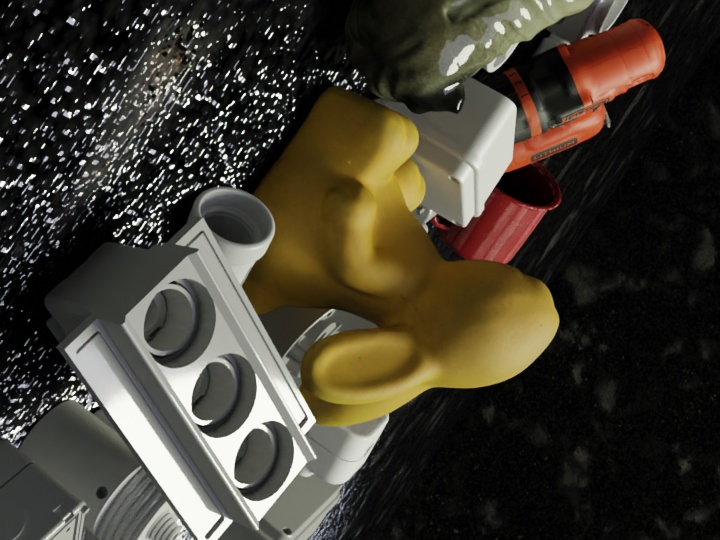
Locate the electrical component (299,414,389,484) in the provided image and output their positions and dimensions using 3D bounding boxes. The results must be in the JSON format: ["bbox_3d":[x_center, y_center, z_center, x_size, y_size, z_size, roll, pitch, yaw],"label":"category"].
[{"bbox_3d":[-0.035,0.112,0.805,0.054,0.095,0.059,-35,156,-58],"label":"electrical component"}]

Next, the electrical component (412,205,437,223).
[{"bbox_3d":[0.049,-0.061,0.806,0.078,0.040,0.040,-39,159,-51],"label":"electrical component"}]

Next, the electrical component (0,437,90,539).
[{"bbox_3d":[-0.162,0.125,0.456,0.062,0.061,0.096,-44,162,-43],"label":"electrical component"}]

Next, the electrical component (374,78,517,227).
[{"bbox_3d":[0.051,-0.080,0.684,0.057,0.078,0.113,-57,167,-8],"label":"electrical component"}]

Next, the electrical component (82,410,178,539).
[{"bbox_3d":[-0.128,0.118,0.589,0.099,0.048,0.100,-58,167,8],"label":"electrical component"}]

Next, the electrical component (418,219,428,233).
[{"bbox_3d":[0.000,0.000,0.757,0.056,0.050,0.089,-37,157,-55],"label":"electrical component"}]

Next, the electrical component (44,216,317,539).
[{"bbox_3d":[-0.076,0.048,0.458,0.078,0.063,0.121,-48,130,-31],"label":"electrical component"}]

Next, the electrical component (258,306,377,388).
[{"bbox_3d":[-0.035,0.040,0.698,0.099,0.064,0.099,-52,167,-18],"label":"electrical component"}]

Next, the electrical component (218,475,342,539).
[{"bbox_3d":[-0.075,0.203,0.926,0.057,0.078,0.113,-59,167,26],"label":"electrical component"}]

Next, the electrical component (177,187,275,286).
[{"bbox_3d":[-0.067,-0.011,0.517,0.040,0.040,0.046,-41,167,-47],"label":"electrical component"}]

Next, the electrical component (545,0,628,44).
[{"bbox_3d":[0.181,-0.247,0.775,0.089,0.062,0.150,-44,163,-42],"label":"electrical component"}]

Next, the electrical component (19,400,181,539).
[{"bbox_3d":[-0.119,0.103,0.512,0.043,0.081,0.043,-51,166,-18],"label":"electrical component"}]

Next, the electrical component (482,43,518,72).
[{"bbox_3d":[0.073,-0.155,0.646,0.055,0.047,0.055,-52,167,-17],"label":"electrical component"}]

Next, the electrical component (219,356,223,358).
[{"bbox_3d":[-0.090,0.086,0.657,0.045,0.045,0.055,-35,156,-57],"label":"electrical component"}]

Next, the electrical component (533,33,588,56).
[{"bbox_3d":[0.178,-0.193,0.946,0.078,0.040,0.040,-58,167,9],"label":"electrical component"}]
